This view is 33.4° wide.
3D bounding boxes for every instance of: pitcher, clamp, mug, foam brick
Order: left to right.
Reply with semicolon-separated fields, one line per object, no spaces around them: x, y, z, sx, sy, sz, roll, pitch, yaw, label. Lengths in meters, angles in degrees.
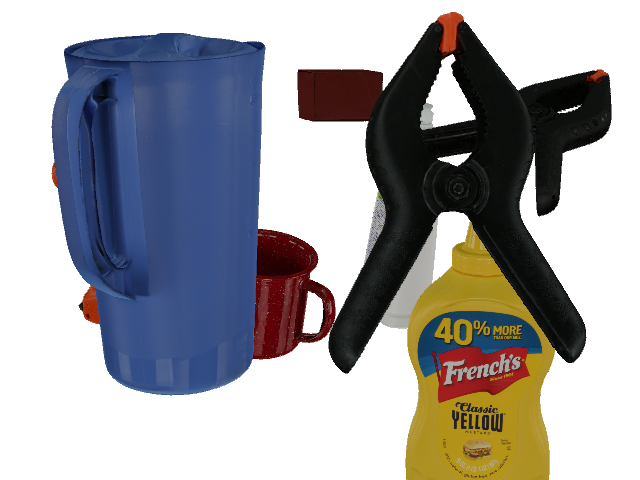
-0.108;-0.018;0.737;0.149;0.243;0.145;-6;18;-17;pitcher
-0.041;0.049;0.891;0.117;0.081;0.093;16;26;19;mug
0.020;-0.151;1.108;0.078;0.051;0.053;-3;13;-18;foam brick
0.052;-0.017;0.500;0.120;0.171;0.039;-11;-2;-10;clamp
0.189;-0.090;0.909;0.209;0.036;0.165;-28;39;-26;clamp

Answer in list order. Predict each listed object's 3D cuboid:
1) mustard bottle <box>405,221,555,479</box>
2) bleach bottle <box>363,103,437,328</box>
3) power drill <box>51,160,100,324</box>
0.106;0.077;0.704;0.096;0.192;0.058;2;15;11;mustard bottle
0.100;-0.032;1.229;0.068;0.251;0.103;-2;22;-24;bleach bottle
-0.181;0.005;1.077;0.185;0.188;0.057;14;29;22;power drill
